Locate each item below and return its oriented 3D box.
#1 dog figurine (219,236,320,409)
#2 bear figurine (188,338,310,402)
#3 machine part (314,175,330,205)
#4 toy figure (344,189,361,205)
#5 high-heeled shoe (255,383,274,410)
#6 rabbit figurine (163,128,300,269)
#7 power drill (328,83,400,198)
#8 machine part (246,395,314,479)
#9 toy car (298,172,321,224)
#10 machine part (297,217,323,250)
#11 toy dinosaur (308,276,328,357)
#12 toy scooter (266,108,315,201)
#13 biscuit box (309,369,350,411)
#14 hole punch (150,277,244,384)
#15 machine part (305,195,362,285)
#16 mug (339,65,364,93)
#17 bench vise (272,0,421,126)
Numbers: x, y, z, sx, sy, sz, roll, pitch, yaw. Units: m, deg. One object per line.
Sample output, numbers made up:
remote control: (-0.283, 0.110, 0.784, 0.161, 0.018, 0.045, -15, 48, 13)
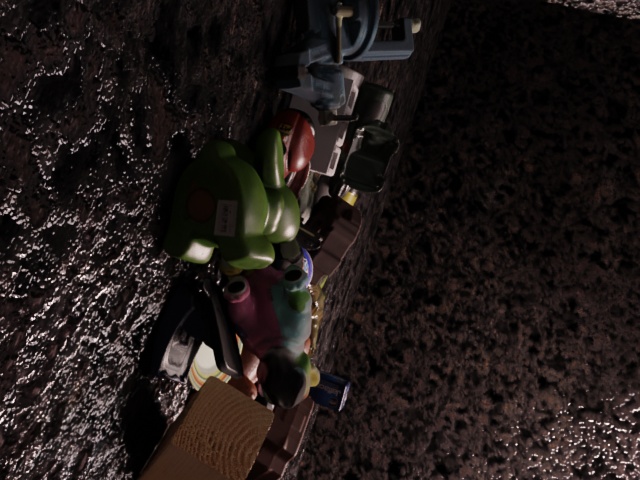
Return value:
dog figurine: (-0.060, 0.112, 0.719, 0.192, 0.108, 0.218, -109, -171, -56)
bear figurine: (-0.114, 0.208, 0.864, 0.120, 0.132, 0.196, 60, 33, -28)
machine part: (0.007, -0.109, 1.084, 0.079, 0.079, 0.243, -43, 149, -69)
toy figure: (0.044, -0.087, 1.274, 0.082, 0.089, 0.180, -37, 142, -85)
high-heeled shoe: (-0.143, 0.292, 0.945, 0.145, 0.086, 0.249, 93, 21, -48)
rabbit figurine: (-0.086, -0.044, 0.620, 0.170, 0.121, 0.159, 6, 80, -64)
power drill: (0.070, -0.146, 0.923, 0.207, 0.086, 0.231, -80, -169, -69)
machine part: (-0.110, 0.397, 1.090, 0.201, 0.087, 0.201, -51, -172, 37)
toy car: (-0.024, -0.109, 0.981, 0.073, 0.056, 0.201, 49, 59, -78)
machine part: (-0.043, -0.019, 0.871, 0.039, 0.084, 0.139, -63, -161, 7)
toy dinosaur: (-0.038, 0.172, 1.249, 0.198, 0.105, 0.470, -67, 173, -45)
toy scooter: (-0.062, -0.092, 0.778, 0.183, 0.075, 0.135, 103, 11, -46)
biscuit box: (-0.037, 0.310, 1.185, 0.059, 0.203, 0.062, 14, 92, -77)
hole punch: (-0.152, 0.116, 0.659, 0.142, 0.092, 0.116, 70, 7, -68)
machine part: (-0.002, -0.003, 0.986, 0.179, 0.056, 0.179, -44, -154, 28)
mug: (0.019, -0.251, 0.945, 0.109, 0.081, 0.107, -71, -173, -80)
bench vise: (0.051, -0.275, 0.752, 0.240, 0.129, 0.223, -15, 97, -33)
